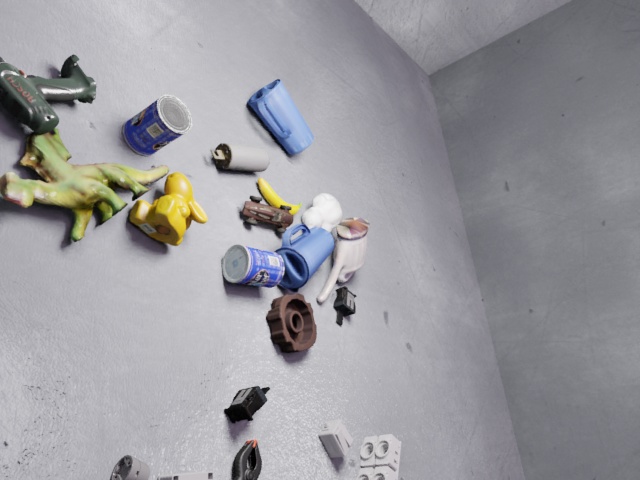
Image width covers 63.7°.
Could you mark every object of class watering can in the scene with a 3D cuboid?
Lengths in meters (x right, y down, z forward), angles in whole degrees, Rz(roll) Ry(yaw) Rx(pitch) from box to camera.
[{"bbox_3d":[0.086,0.054,1.759,0.353,0.104,0.220,-41,141,-54],"label":"watering can"}]

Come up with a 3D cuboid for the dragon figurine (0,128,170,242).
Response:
[{"bbox_3d":[-0.501,-0.150,1.094,0.241,0.121,0.419,48,28,-14],"label":"dragon figurine"}]

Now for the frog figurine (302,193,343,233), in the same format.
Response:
[{"bbox_3d":[0.005,-0.088,1.757,0.160,0.122,0.136,-24,113,-69],"label":"frog figurine"}]
